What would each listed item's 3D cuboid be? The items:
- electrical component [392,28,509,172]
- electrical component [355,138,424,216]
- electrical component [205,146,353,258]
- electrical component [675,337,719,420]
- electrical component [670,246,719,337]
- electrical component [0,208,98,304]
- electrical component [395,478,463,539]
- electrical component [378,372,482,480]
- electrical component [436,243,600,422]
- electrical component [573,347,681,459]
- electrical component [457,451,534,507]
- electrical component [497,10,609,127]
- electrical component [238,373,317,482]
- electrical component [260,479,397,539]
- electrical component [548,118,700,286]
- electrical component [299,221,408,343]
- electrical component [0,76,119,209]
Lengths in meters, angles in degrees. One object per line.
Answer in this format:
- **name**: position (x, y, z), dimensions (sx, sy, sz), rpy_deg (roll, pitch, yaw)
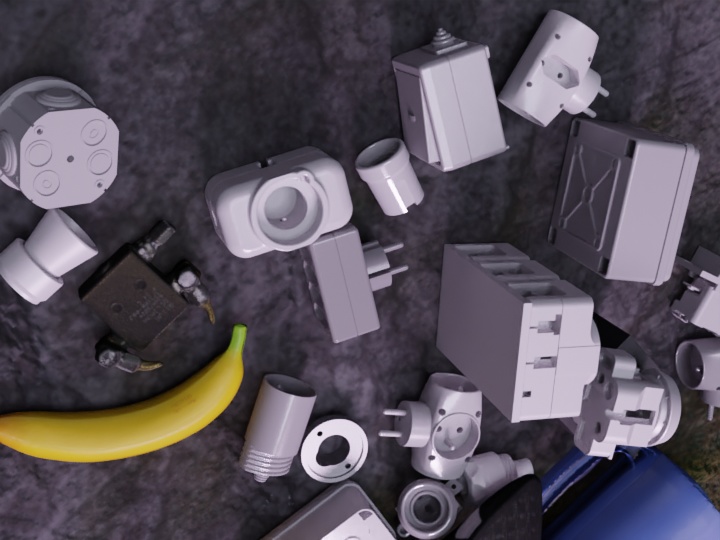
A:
- **electrical component**: position (0.061, -0.127, 0.786), dimensions (0.061, 0.062, 0.096), rpy_deg (-20, 112, -12)
- **electrical component**: position (0.023, -0.069, 0.805), dimensions (0.040, 0.040, 0.046), rpy_deg (-33, 120, -6)
- **electrical component**: position (-0.057, -0.048, 0.772), dimensions (0.095, 0.059, 0.053), rpy_deg (-19, 112, -12)
- **electrical component**: position (0.324, 0.097, 0.957), dimensions (0.077, 0.043, 0.079), rpy_deg (-5, 109, -17)
- **electrical component**: position (0.306, 0.021, 0.928), dimensions (0.081, 0.042, 0.063), rpy_deg (22, 100, -23)
- **electrical component**: position (-0.216, -0.010, 0.739), dimensions (0.055, 0.045, 0.045), rpy_deg (-43, 115, -2)
- **electrical component**: position (0.056, 0.196, 0.885), dimensions (0.066, 0.055, 0.048), rpy_deg (-40, 77, -3)
- **electrical component**: position (0.054, 0.126, 0.874), dimensions (0.079, 0.044, 0.077), rpy_deg (6, 105, -20)
- **electrical component**: position (0.116, 0.042, 0.809), dimensions (0.062, 0.150, 0.089), rpy_deg (-2, 107, -17)
- **electrical component**: position (0.197, 0.099, 0.791), dimensions (0.057, 0.058, 0.078), rpy_deg (8, 104, -18)
- **electrical component**: position (0.116, 0.174, 0.911), dimensions (0.062, 0.043, 0.043), rpy_deg (-11, 110, -17)
- **electrical component**: position (0.157, -0.145, 0.823), dimensions (0.079, 0.043, 0.077), rpy_deg (28, 96, -24)
- **electrical component**: position (-0.066, 0.126, 0.834), dimensions (0.043, 0.043, 0.081), rpy_deg (14, 102, -22)
- **electrical component**: position (-0.027, 0.234, 0.873), dimensions (0.113, 0.057, 0.078), rpy_deg (-37, 115, -5)
- **electrical component**: position (0.200, -0.055, 0.831), dimensions (0.056, 0.108, 0.108), rpy_deg (5, 105, -17)
- **electrical component**: position (0.000, 0.000, 0.814), dimensions (0.076, 0.047, 0.083), rpy_deg (-18, 112, -13)
- **electrical component**: position (-0.201, -0.082, 0.706), dimensions (0.080, 0.051, 0.080), rpy_deg (-23, 130, -30)
